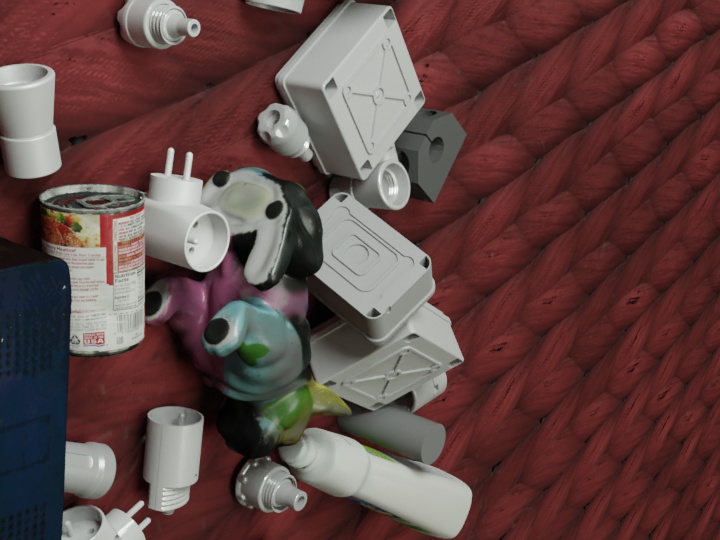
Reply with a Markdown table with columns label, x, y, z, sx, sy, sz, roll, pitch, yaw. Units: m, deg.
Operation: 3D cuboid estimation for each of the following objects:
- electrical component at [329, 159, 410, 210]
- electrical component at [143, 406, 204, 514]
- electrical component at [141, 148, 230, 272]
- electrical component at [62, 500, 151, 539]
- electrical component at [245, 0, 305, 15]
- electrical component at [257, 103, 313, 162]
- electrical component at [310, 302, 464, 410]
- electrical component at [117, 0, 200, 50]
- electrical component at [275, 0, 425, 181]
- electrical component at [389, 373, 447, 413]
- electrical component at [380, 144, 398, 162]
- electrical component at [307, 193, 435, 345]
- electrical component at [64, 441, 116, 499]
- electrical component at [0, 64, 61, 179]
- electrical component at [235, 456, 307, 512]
| label | x | y | z | sx | sy | sz | roll | pitch | yaw |
| --- | --- | --- | --- | --- | --- | --- | --- | --- | --- |
| electrical component | 0.006 | -0.071 | 0.944 | 0.044 | 0.065 | 0.044 | 9 | 79 | -49 |
| electrical component | -0.148 | 0.152 | 0.841 | 0.043 | 0.043 | 0.081 | -9 | 110 | -52 |
| electrical component | -0.131 | -0.045 | 0.757 | 0.043 | 0.077 | 0.079 | -3 | 105 | -53 |
| electrical component | -0.188 | 0.206 | 0.806 | 0.079 | 0.044 | 0.077 | -42 | 134 | -37 |
| electrical component | -0.041 | -0.232 | 0.807 | 0.044 | 0.079 | 0.077 | -27 | 129 | -78 |
| electrical component | -0.057 | -0.107 | 0.872 | 0.035 | 0.035 | 0.061 | -65 | 147 | -13 |
| electrical component | 0.022 | 0.073 | 0.983 | 0.109 | 0.109 | 0.056 | 32 | 32 | -54 |
| electrical component | -0.132 | -0.165 | 0.721 | 0.035 | 0.061 | 0.035 | -25 | 123 | -47 |
| electrical component | -0.006 | -0.151 | 0.906 | 0.108 | 0.056 | 0.108 | -54 | 140 | -26 |
| electrical component | 0.052 | 0.114 | 1.093 | 0.047 | 0.055 | 0.055 | -32 | 128 | -39 |
| electrical component | 0.019 | -0.090 | 0.979 | 0.040 | 0.040 | 0.046 | -37 | 126 | -40 |
| electrical component | 0.000 | 0.000 | 0.911 | 0.078 | 0.113 | 0.057 | -44 | 156 | -17 |
| electrical component | -0.204 | 0.140 | 0.765 | 0.046 | 0.040 | 0.040 | 23 | 84 | -49 |
| electrical component | -0.207 | -0.090 | 0.668 | 0.044 | 0.044 | 0.065 | -33 | 133 | -43 |
| electrical component | -0.075 | 0.192 | 0.940 | 0.048 | 0.062 | 0.048 | -25 | 122 | -47 |
